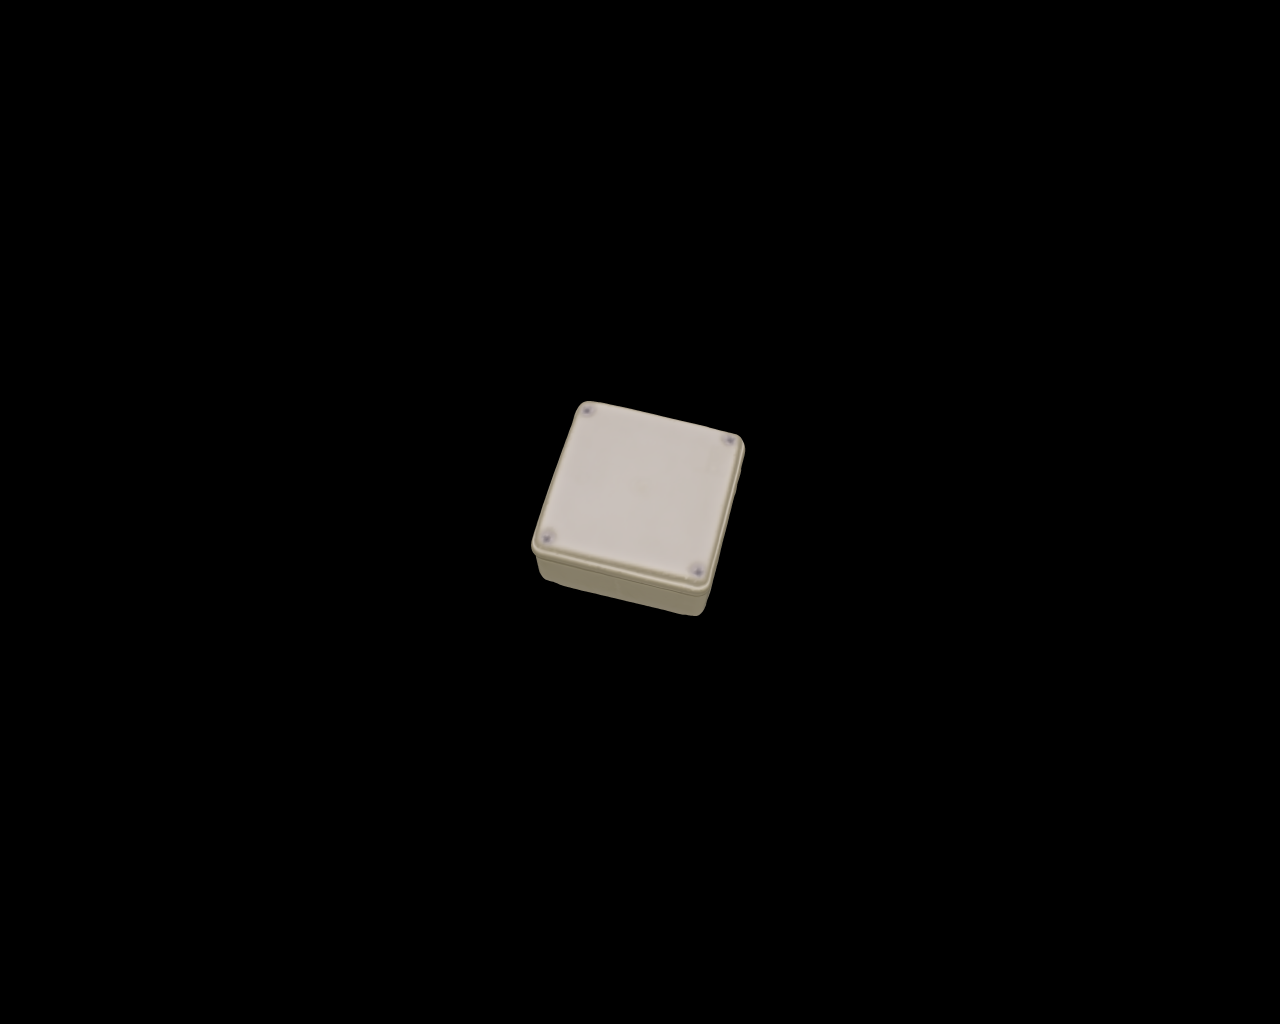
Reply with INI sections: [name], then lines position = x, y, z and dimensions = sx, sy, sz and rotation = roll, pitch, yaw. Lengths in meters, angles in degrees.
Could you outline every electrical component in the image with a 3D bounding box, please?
[electrical component]
position = 0.001, -0.003, 0.650
dimensions = 0.109, 0.109, 0.056
rotation = 14, -26, 7
